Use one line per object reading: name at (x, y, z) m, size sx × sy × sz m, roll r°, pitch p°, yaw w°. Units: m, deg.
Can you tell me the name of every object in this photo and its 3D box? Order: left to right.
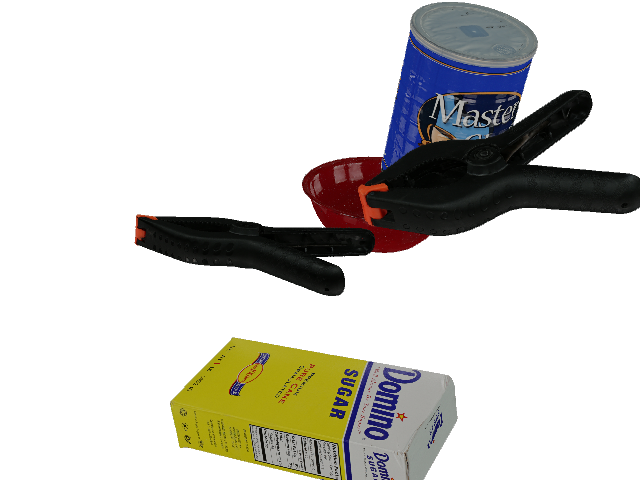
clamp at (-0.060, 0.007, 0.911) m, size 0.210 × 0.036 × 0.164 m, roll 6°, pitch 12°, yaw 4°
sugar box at (-0.004, 0.117, 0.733) m, size 0.176 × 0.048 × 0.093 m, roll 4°, pitch 28°, yaw 26°
bowl at (0.060, -0.032, 1.095) m, size 0.162 × 0.055 × 0.162 m, roll 3°, pitch 26°, yaw -2°
coffee can at (0.112, -0.112, 0.888) m, size 0.102 × 0.140 × 0.103 m, roll 7°, pitch 36°, yaw -5°
clamp at (0.113, -0.036, 0.663) m, size 0.171 × 0.039 × 0.120 m, roll -21°, pitch 32°, yaw -2°
